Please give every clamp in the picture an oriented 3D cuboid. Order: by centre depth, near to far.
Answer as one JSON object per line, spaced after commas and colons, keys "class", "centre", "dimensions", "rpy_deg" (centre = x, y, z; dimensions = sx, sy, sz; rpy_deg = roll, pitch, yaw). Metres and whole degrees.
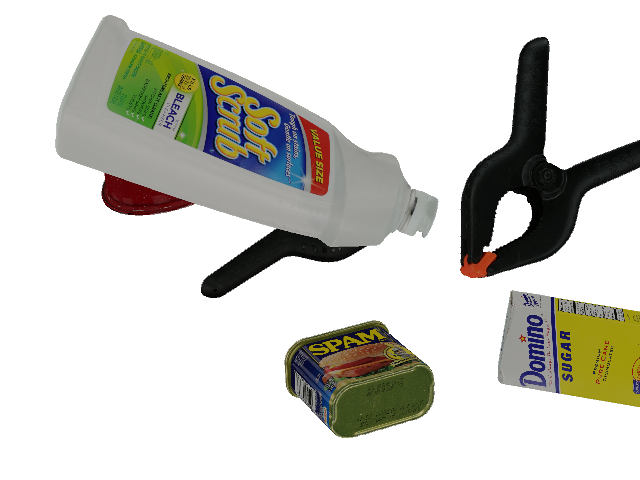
{"class": "clamp", "centre": [0.159, -0.041, 0.725], "dimensions": [0.120, 0.171, 0.039], "rpy_deg": [27, -7, 3]}
{"class": "clamp", "centre": [-0.031, -0.008, 1.063], "dimensions": [0.210, 0.164, 0.036], "rpy_deg": [1, -42, -6]}

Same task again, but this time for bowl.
{"class": "bowl", "centre": [-0.121, -0.089, 0.902], "dimensions": [0.162, 0.055, 0.162], "rpy_deg": [-16, 32, 10]}

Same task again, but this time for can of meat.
{"class": "can of meat", "centre": [0.033, 0.116, 0.894], "dimensions": [0.102, 0.057, 0.084], "rpy_deg": [-12, 25, -24]}

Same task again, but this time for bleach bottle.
{"class": "bleach bottle", "centre": [-0.042, -0.062, 0.715], "dimensions": [0.250, 0.102, 0.068], "rpy_deg": [19, -33, -4]}

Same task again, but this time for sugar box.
{"class": "sugar box", "centre": [0.273, 0.112, 1.080], "dimensions": [0.176, 0.093, 0.048], "rpy_deg": [7, 21, 6]}
